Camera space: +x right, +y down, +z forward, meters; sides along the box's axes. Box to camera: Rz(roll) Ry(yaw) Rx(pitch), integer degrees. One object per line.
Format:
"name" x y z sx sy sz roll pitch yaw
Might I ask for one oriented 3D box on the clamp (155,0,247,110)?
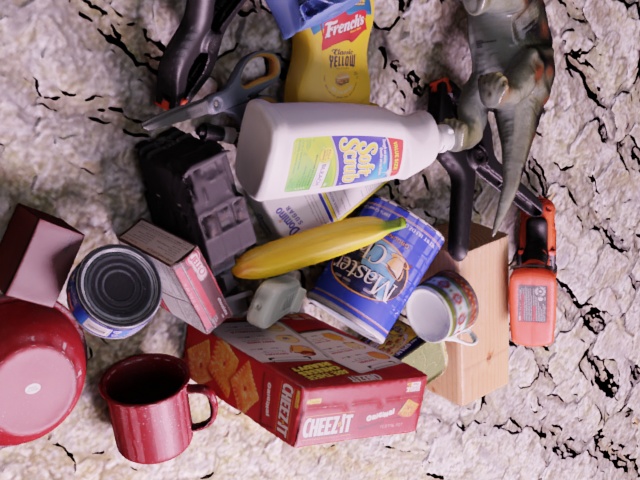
"clamp" -0.108 -0.203 1.029 0.120 0.039 0.172 -22 144 -57

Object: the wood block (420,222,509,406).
"wood block" 0.176 0.089 1.339 0.090 0.090 0.206 -19 116 -33

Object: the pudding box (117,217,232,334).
"pudding box" -0.144 0.034 1.054 0.039 0.114 0.090 -39 126 -25

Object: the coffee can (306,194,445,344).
"coffee can" 0.064 0.033 1.222 0.102 0.103 0.140 38 81 -40

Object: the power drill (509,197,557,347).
"power drill" 0.275 0.059 1.367 0.187 0.057 0.184 -65 152 -62

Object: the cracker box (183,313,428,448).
"cracker box" -0.021 0.142 1.122 0.163 0.214 0.072 0 105 -38

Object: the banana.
"banana" -0.009 0.005 1.127 0.197 0.070 0.037 -18 81 -20

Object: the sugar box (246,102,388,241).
"sugar box" 0.006 -0.068 1.181 0.176 0.048 0.093 -37 124 -18

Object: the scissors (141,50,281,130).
"scissors" -0.096 -0.121 1.060 0.201 0.016 0.096 -45 127 -40

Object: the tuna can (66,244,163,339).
"tuna can" -0.192 0.048 0.999 0.086 0.034 0.086 10 66 -24

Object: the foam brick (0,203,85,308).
"foam brick" -0.265 0.015 0.995 0.052 0.051 0.078 24 91 -42

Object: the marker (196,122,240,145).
"marker" -0.077 -0.107 1.118 0.120 0.020 0.020 4 103 -39

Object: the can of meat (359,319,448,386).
"can of meat" 0.089 0.145 1.294 0.102 0.084 0.057 -32 123 -26

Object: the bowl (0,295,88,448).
"bowl" -0.285 0.135 1.019 0.161 0.055 0.162 -14 114 -34

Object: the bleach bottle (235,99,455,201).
"bleach bottle" 0.038 -0.103 1.114 0.250 0.068 0.103 -9 131 -32

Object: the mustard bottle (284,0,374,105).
"mustard bottle" 0.012 -0.226 1.120 0.096 0.058 0.192 -7 110 -32

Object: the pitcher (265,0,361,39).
"pitcher" -0.032 -0.321 0.979 0.145 0.149 0.243 -35 102 -15

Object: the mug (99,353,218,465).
"mug" -0.163 0.175 1.098 0.117 0.093 0.081 -5 118 -1

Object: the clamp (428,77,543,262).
"clamp" 0.172 -0.086 1.256 0.164 0.036 0.210 -35 101 -36
